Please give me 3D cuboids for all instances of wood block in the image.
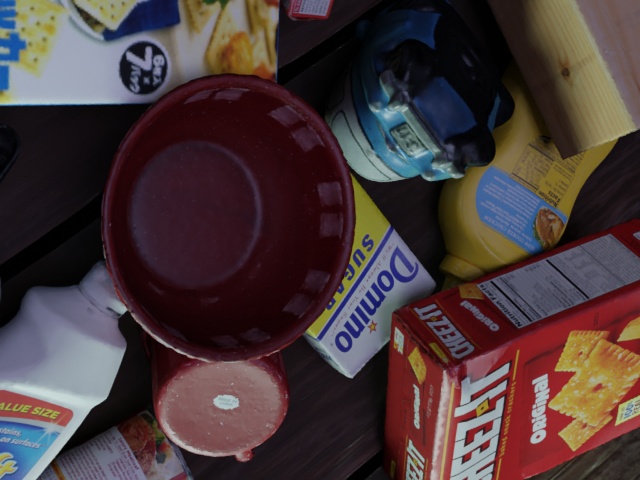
[{"bbox_3d":[0.168,-0.169,0.694,0.090,0.091,0.206,-25,90,-19],"label":"wood block"}]

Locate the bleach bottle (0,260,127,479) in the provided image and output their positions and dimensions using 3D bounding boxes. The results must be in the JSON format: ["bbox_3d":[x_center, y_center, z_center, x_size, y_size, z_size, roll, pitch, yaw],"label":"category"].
[{"bbox_3d":[-0.203,0.109,0.605,0.251,0.068,0.102,-48,124,1],"label":"bleach bottle"}]

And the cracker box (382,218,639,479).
[{"bbox_3d":[0.154,0.095,0.767,0.213,0.072,0.164,-19,132,-22],"label":"cracker box"}]

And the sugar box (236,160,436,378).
[{"bbox_3d":[-0.004,0.001,0.711,0.093,0.048,0.176,-45,115,-10],"label":"sugar box"}]

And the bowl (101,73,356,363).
[{"bbox_3d":[-0.059,-0.013,0.615,0.161,0.055,0.162,-3,95,-33],"label":"bowl"}]

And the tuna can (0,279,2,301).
[{"bbox_3d":[-0.230,0.027,0.613,0.086,0.034,0.086,-6,104,-25],"label":"tuna can"}]

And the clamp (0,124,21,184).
[{"bbox_3d":[-0.211,0.011,0.558,0.039,0.120,0.172,33,108,4],"label":"clamp"}]

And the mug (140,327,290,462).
[{"bbox_3d":[-0.062,0.089,0.669,0.093,0.081,0.117,-13,121,-4],"label":"mug"}]

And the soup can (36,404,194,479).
[{"bbox_3d":[-0.136,0.158,0.669,0.102,0.069,0.068,-28,112,-18],"label":"soup can"}]

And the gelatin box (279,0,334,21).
[{"bbox_3d":[-0.010,-0.186,0.634,0.030,0.073,0.089,-1,129,-27],"label":"gelatin box"}]

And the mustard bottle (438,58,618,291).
[{"bbox_3d":[0.139,-0.035,0.766,0.096,0.058,0.191,31,87,-26],"label":"mustard bottle"}]
